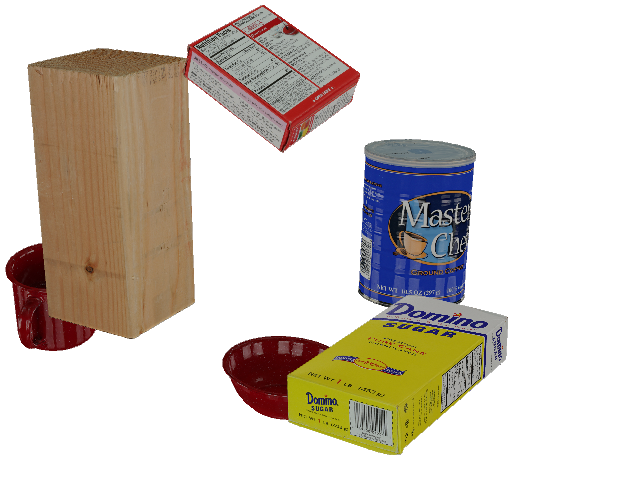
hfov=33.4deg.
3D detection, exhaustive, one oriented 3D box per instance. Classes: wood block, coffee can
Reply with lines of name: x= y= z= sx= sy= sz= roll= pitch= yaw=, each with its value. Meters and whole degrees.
wood block: x=-0.162 y=-0.040 z=0.846 sx=0.091 sy=0.206 sz=0.090 roll=12 pitch=23 yaw=26
coffee can: x=0.089 y=-0.017 z=1.000 sx=0.103 sy=0.140 sz=0.103 roll=2 pitch=16 yaw=-1

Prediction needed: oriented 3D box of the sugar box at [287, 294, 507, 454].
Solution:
sugar box: x=0.062 y=0.094 z=0.799 sx=0.093 sy=0.048 sz=0.175 roll=12 pitch=26 yaw=31

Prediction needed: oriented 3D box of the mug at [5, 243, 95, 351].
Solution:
mug: x=-0.275 y=0.065 z=1.087 sx=0.093 sy=0.081 sz=0.117 roll=9 pitch=32 yaw=8

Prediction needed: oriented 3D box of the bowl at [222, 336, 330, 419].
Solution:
bowl: x=-0.044 y=0.180 z=1.347 sx=0.162 sy=0.055 sz=0.162 roll=4 pitch=21 yaw=-2

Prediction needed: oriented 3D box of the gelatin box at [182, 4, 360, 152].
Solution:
gelatin box: x=-0.032 y=-0.106 z=0.685 sx=0.089 sy=0.030 sz=0.073 roll=38 pitch=51 yaw=16
